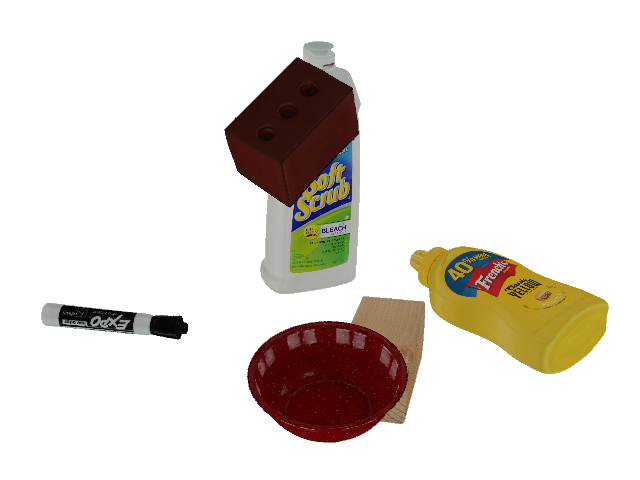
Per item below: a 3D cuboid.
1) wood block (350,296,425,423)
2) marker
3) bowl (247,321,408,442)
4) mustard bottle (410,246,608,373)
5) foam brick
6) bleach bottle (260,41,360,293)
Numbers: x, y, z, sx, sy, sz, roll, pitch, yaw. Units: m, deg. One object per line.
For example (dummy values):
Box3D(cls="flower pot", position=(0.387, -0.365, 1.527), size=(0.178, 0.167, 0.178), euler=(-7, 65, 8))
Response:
Box3D(cls="wood block", position=(0.082, 0.152, 1.403), size=(0.091, 0.090, 0.206), euler=(5, 18, 10))
Box3D(cls="marker", position=(-0.165, 0.065, 0.859), size=(0.121, 0.020, 0.020), euler=(5, 1, 12))
Box3D(cls="bowl", position=(0.008, 0.153, 1.084), size=(0.162, 0.055, 0.162), euler=(-1, 35, 1))
Box3D(cls="mustard bottle", position=(0.158, 0.051, 0.977), size=(0.096, 0.058, 0.192), euler=(-28, 39, -34))
Box3D(cls="foam brick", position=(-0.019, -0.074, 0.729), size=(0.053, 0.078, 0.051), euler=(33, -21, 24))
Box3D(cls="bleach bottle", position=(-0.010, -0.073, 1.074), size=(0.102, 0.251, 0.068), euler=(-9, 28, -17))
